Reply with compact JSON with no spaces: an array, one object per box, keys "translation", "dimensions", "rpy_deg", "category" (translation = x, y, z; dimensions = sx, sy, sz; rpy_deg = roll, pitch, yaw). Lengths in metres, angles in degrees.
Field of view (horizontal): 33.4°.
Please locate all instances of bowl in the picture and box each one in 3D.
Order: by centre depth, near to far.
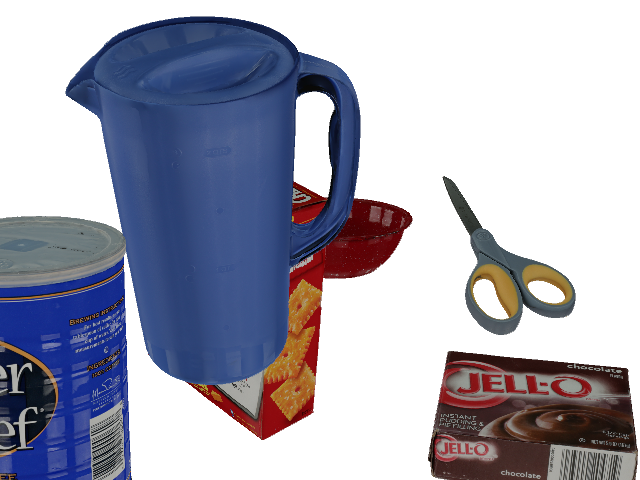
[{"translation":[0.015,0.000,1.111],"dimensions":[0.162,0.055,0.162],"rpy_deg":[0,16,0],"category":"bowl"}]

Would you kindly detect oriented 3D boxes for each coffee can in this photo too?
[{"translation":[-0.150,0.067,0.551],"dimensions":[0.103,0.140,0.103],"rpy_deg":[1,16,0],"category":"coffee can"}]

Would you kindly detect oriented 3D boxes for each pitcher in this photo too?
[{"translation":[-0.068,-0.022,0.738],"dimensions":[0.149,0.243,0.144],"rpy_deg":[25,42,32],"category":"pitcher"}]

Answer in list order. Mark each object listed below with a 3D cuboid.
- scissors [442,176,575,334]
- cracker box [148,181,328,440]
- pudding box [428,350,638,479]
[{"translation":[0.156,0.006,0.898],"dimensions":[0.096,0.016,0.201],"rpy_deg":[2,39,1],"category":"scissors"},{"translation":[-0.075,0.037,0.916],"dimensions":[0.071,0.214,0.164],"rpy_deg":[-22,38,-39],"category":"cracker box"},{"translation":[0.125,0.106,0.626],"dimensions":[0.113,0.039,0.090],"rpy_deg":[6,26,10],"category":"pudding box"}]
